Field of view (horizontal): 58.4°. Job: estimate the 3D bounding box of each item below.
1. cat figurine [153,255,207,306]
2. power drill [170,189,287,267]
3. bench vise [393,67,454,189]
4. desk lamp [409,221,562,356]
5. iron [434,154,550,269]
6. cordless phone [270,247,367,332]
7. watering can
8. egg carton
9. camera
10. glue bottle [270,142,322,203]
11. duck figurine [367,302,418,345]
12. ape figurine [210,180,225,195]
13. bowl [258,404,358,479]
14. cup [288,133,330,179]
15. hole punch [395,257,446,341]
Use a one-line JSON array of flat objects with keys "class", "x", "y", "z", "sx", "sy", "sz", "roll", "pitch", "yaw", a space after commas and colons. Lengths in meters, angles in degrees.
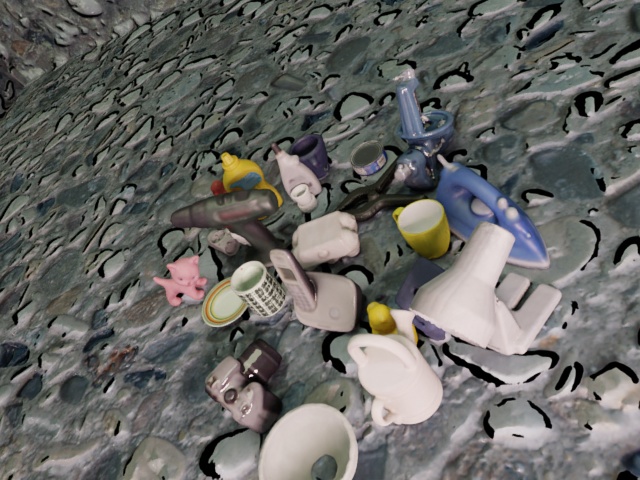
[{"class": "cat figurine", "x": -0.319, "y": 0.085, "z": 1.309, "sx": 0.127, "sy": 0.118, "sz": 0.067, "roll": -18, "pitch": 44, "yaw": 20}, {"class": "power drill", "x": -0.176, "y": -0.022, "z": 1.243, "sx": 0.229, "sy": 0.209, "sz": 0.075, "roll": -21, "pitch": 44, "yaw": 17}, {"class": "bench vise", "x": 0.204, "y": -0.223, "z": 1.163, "sx": 0.121, "sy": 0.220, "sz": 0.207, "roll": -10, "pitch": 48, "yaw": 27}, {"class": "desk lamp", "x": 0.246, "y": 0.085, "z": 0.855, "sx": 0.117, "sy": 0.214, "sz": 0.203, "roll": 24, "pitch": 68, "yaw": 45}, {"class": "iron", "x": 0.297, "y": -0.059, "z": 1.009, "sx": 0.118, "sy": 0.142, "sz": 0.257, "roll": -39, "pitch": 41, "yaw": -4}, {"class": "cordless phone", "x": -0.008, "y": 0.085, "z": 1.048, "sx": 0.147, "sy": 0.186, "sz": 0.094, "roll": 2, "pitch": 54, "yaw": 35}, {"class": "watering can", "x": 0.108, "y": 0.187, "z": 0.869, "sx": 0.100, "sy": 0.195, "sz": 0.173, "roll": -19, "pitch": 44, "yaw": 19}, {"class": "egg carton", "x": 0.011, "y": 0.004, "z": 1.198, "sx": 0.150, "sy": 0.070, "sz": 0.107, "roll": -21, "pitch": 43, "yaw": 16}, {"class": "camera", "x": -0.128, "y": 0.251, "z": 1.040, "sx": 0.142, "sy": 0.101, "sz": 0.137, "roll": 25, "pitch": 69, "yaw": 45}, {"class": "glue bottle", "x": -0.066, "y": -0.162, "z": 1.325, "sx": 0.078, "sy": 0.174, "sz": 0.037, "roll": -24, "pitch": 43, "yaw": 13}, {"class": "duck figurine", "x": 0.116, "y": 0.148, "z": 0.982, "sx": 0.077, "sy": 0.086, "sz": 0.104, "roll": -37, "pitch": 41, "yaw": -1}, {"class": "ape figurine", "x": -0.246, "y": -0.118, "z": 1.467, "sx": 0.076, "sy": 0.092, "sz": 0.077, "roll": -26, "pitch": 42, "yaw": 12}, {"class": "bowl", "x": -0.007, "y": 0.346, "z": 0.891, "sx": 0.167, "sy": 0.075, "sz": 0.167, "roll": -18, "pitch": 44, "yaw": 19}, {"class": "cup", "x": -0.012, "y": -0.187, "z": 1.370, "sx": 0.091, "sy": 0.095, "sz": 0.117, "roll": -33, "pitch": 41, "yaw": 4}, {"class": "hole punch", "x": 0.185, "y": 0.100, "z": 0.976, "sx": 0.101, "sy": 0.091, "sz": 0.108, "roll": -43, "pitch": 42, "yaw": -8}]
